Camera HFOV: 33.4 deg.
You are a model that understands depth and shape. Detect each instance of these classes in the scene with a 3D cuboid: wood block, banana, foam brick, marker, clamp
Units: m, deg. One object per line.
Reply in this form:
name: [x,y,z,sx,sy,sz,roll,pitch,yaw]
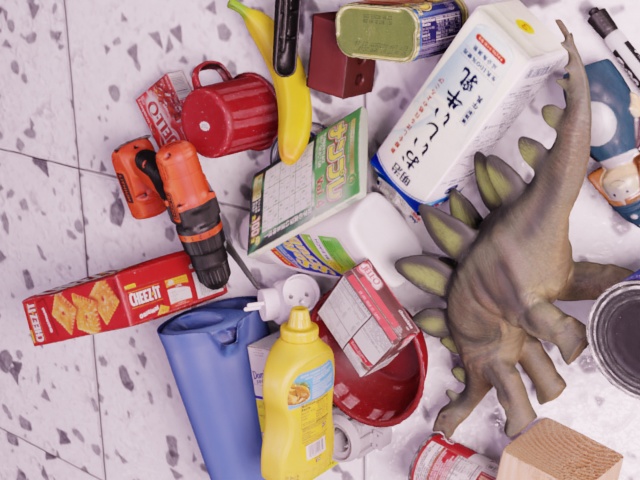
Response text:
wood block: [0.223,0.297,1.068,0.090,0.090,0.206,25,120,34]
banana: [-0.044,-0.170,1.148,0.037,0.069,0.198,-42,64,54]
foam brick: [0.024,-0.192,1.099,0.051,0.052,0.078,23,120,35]
marker: [0.270,-0.152,0.918,0.020,0.020,0.121,-44,75,41]
clamp: [-0.021,-0.290,1.068,0.165,0.036,0.210,-34,61,60]

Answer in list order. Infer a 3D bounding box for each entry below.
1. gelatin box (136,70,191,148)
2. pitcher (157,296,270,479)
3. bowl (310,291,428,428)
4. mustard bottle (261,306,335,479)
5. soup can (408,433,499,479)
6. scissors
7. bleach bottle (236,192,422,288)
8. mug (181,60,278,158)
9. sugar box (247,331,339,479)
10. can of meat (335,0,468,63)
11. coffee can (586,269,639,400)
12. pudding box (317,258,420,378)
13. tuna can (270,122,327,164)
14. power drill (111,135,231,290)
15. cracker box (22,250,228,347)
gelatin box: [-0.180,-0.151,1.309,0.073,0.030,0.089,-29,84,44]
pitcher: [-0.106,0.196,1.311,0.145,0.149,0.243,-8,103,27]
bowl: [0.063,0.121,1.171,0.162,0.055,0.162,15,114,37]
mustard bottle: [-0.023,0.163,1.156,0.058,0.096,0.192,15,113,37]
soup can: [0.153,0.256,1.130,0.102,0.068,0.068,23,119,34]
scissors: [-0.123,0.008,1.287,0.202,0.016,0.096,62,146,30]
bleach bottle: [-0.008,0.001,1.175,0.251,0.068,0.102,-2,133,53]
mug: [-0.107,-0.150,1.210,0.093,0.081,0.117,-26,87,43]
sugar box: [-0.028,0.194,1.252,0.048,0.093,0.176,5,108,40]
can of meat: [0.077,-0.204,1.026,0.102,0.083,0.057,14,115,38]
coffee can: [0.299,0.063,0.884,0.103,0.140,0.103,16,115,37]
pudding box: [0.047,0.082,1.083,0.090,0.039,0.114,56,153,13]
tuna can: [-0.015,-0.086,1.183,0.086,0.033,0.086,15,114,37]
power drill: [-0.175,-0.042,1.270,0.188,0.057,0.184,24,133,54]
cracker box: [-0.250,0.070,1.357,0.214,0.163,0.072,-13,94,43]
